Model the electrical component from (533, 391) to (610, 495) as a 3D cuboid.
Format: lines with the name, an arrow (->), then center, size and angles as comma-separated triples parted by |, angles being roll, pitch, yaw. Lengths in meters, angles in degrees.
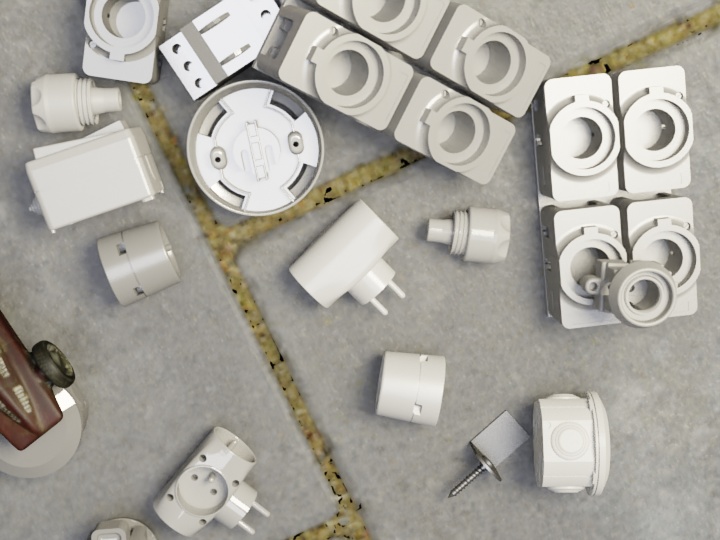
electrical component -> 0.164, 0.135, 0.837 | 0.051, 0.080, 0.080 | -1, 99, 3

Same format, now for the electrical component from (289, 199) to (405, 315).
electrical component -> 0.000, 0.000, 0.824 | 0.077, 0.043, 0.079 | -44, 99, 3

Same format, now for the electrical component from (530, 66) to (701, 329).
electrical component -> 0.194, -0.056, 0.818 | 0.105, 0.060, 0.186 | -7, 99, -2

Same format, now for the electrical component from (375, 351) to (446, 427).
electrical component -> 0.039, 0.091, 0.836 | 0.047, 0.055, 0.055 | 9, 98, -1

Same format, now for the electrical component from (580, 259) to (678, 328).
electrical component -> 0.197, 0.015, 0.768 | 0.066, 0.055, 0.048 | 2, 99, -3

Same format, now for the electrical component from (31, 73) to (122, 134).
electrical component -> -0.208, -0.124, 0.793 | 0.062, 0.043, 0.043 | -5, 99, -3

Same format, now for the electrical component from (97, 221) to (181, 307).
electrical component -> -0.165, -0.006, 0.809 | 0.047, 0.055, 0.055 | -21, 99, -4

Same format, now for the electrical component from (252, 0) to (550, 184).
electrical component -> 0.034, -0.146, 0.761 | 0.186, 0.060, 0.105 | 23, 98, -29

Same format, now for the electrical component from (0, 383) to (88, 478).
electrical component -> -0.250, 0.114, 0.824 | 0.080, 0.051, 0.080 | 0, 99, -3

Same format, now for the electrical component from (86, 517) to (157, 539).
electrical component -> -0.189, 0.229, 0.842 | 0.058, 0.057, 0.078 | -4, 99, -3

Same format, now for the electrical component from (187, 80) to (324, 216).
electrical component -> -0.076, -0.090, 0.795 | 0.099, 0.064, 0.099 | 0, 99, -3

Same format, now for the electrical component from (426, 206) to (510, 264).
electrical component -> 0.082, -0.028, 0.825 | 0.062, 0.043, 0.043 | 6, 98, -2

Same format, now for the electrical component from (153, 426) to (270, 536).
electrical component -> -0.108, 0.177, 0.845 | 0.079, 0.044, 0.077 | 39, 95, -9

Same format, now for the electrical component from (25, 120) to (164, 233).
electrical component -> -0.202, -0.069, 0.793 | 0.096, 0.061, 0.061 | -19, 99, 0

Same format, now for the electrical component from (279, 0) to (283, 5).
electrical component -> -0.036, -0.199, 0.785 | 0.045, 0.055, 0.045 | 0, 99, -3

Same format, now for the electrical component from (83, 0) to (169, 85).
electrical component -> -0.168, -0.182, 0.780 | 0.050, 0.055, 0.089 | 8, 98, -4
